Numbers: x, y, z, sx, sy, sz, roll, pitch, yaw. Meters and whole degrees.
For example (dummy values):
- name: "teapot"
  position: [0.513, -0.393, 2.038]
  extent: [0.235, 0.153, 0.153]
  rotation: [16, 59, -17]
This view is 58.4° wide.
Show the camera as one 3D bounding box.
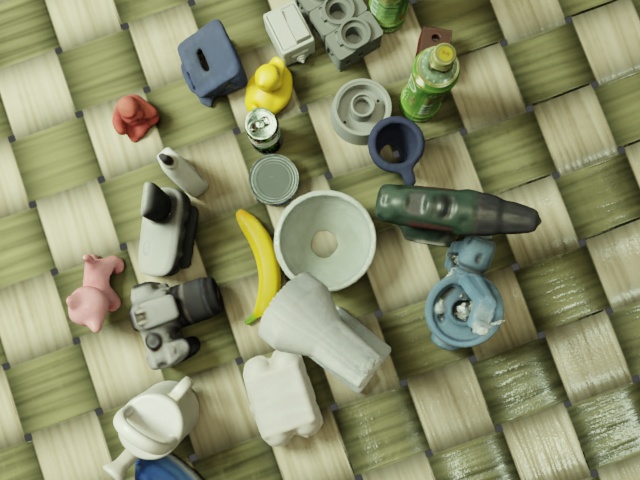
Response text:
- name: "camera"
  position: [-0.226, 0.124, 0.929]
  extent: [0.137, 0.101, 0.143]
  rotation: [-19, 86, -2]

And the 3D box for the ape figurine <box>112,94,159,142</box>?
- name: "ape figurine"
  position: [-0.314, -0.213, 0.960]
  extent: [0.078, 0.092, 0.076]
  rotation: [-5, 85, 0]

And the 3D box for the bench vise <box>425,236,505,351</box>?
- name: "bench vise"
  position: [0.223, 0.071, 0.876]
  extent: [0.121, 0.219, 0.207]
  rotation: [-2, 85, 0]

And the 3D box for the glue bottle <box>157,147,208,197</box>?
- name: "glue bottle"
  position: [-0.227, -0.115, 0.912]
  extent: [0.037, 0.173, 0.078]
  rotation: [-42, 86, -3]

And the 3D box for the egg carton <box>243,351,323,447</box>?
- name: "egg carton"
  position: [-0.063, 0.256, 0.935]
  extent: [0.107, 0.069, 0.150]
  rotation: [-20, 86, -2]

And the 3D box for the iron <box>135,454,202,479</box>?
- name: "iron"
  position: [-0.231, 0.439, 0.883]
  extent: [0.118, 0.141, 0.258]
  rotation: [-34, 86, -3]

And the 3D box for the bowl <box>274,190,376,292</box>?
- name: "bowl"
  position: [0.009, 0.003, 0.953]
  extent: [0.167, 0.074, 0.167]
  rotation: [0, 85, 0]

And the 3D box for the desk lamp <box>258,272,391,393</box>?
- name: "desk lamp"
  position: [0.017, 0.148, 0.872]
  extent: [0.203, 0.213, 0.118]
  rotation: [36, 86, 3]

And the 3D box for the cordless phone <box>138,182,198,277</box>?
- name: "cordless phone"
  position: [-0.259, -0.017, 0.898]
  extent: [0.094, 0.185, 0.148]
  rotation: [3, 85, 0]

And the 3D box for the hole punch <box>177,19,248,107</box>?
- name: "hole punch"
  position: [-0.185, -0.298, 0.968]
  extent: [0.101, 0.091, 0.109]
  rotation: [-24, 86, -2]

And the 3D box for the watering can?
- name: "watering can"
  position: [-0.255, 0.287, 0.869]
  extent: [0.101, 0.194, 0.173]
  rotation: [16, 85, 1]

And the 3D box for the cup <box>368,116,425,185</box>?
- name: "cup"
  position: [0.128, -0.138, 0.955]
  extent: [0.091, 0.095, 0.118]
  rotation: [-21, 86, -2]

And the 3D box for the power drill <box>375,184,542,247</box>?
- name: "power drill"
  position: [0.197, -0.037, 0.890]
  extent: [0.229, 0.208, 0.076]
  rotation: [8, 85, 1]

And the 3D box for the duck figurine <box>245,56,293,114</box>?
- name: "duck figurine"
  position: [-0.089, -0.262, 0.968]
  extent: [0.077, 0.086, 0.104]
  rotation: [31, 86, 2]

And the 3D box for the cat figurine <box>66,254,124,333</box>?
- name: "cat figurine"
  position: [-0.369, 0.084, 0.923]
  extent: [0.067, 0.117, 0.128]
  rotation: [0, 85, 0]
